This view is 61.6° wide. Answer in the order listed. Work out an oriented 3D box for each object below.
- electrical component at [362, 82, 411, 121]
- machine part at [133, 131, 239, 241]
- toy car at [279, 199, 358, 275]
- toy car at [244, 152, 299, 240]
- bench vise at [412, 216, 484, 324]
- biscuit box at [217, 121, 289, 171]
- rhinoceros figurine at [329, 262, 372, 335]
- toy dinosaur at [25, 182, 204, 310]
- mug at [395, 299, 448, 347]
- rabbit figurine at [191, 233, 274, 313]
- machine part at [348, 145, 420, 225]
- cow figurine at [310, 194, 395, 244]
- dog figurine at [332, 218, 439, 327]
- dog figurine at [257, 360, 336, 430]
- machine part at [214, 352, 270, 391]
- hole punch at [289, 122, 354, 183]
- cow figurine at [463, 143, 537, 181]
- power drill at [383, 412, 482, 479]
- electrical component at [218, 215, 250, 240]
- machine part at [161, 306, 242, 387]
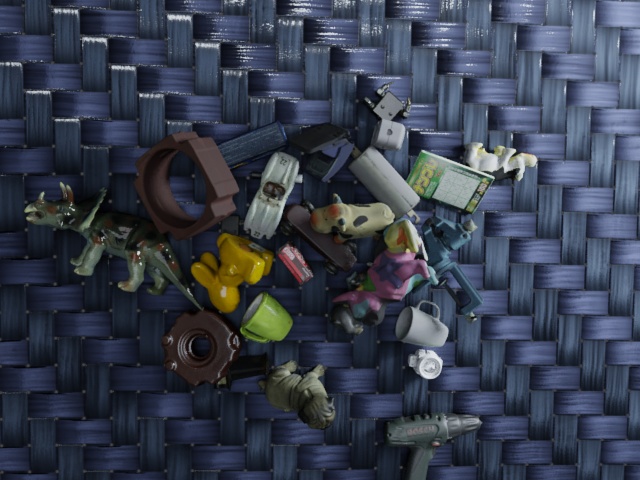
[{"bbox_3d":[0.158,-0.309,1.229,0.078,0.045,0.102,-43,94,-1],"label":"electrical component"},{"bbox_3d":[-0.287,-0.115,1.154,0.201,0.087,0.201,-27,91,32],"label":"machine part"},{"bbox_3d":[-0.003,-0.004,1.233,0.202,0.053,0.089,41,69,-6],"label":"toy car"},{"bbox_3d":[-0.108,-0.098,1.202,0.073,0.056,0.201,22,96,-8],"label":"toy car"},{"bbox_3d":[0.293,0.070,1.211,0.224,0.129,0.240,-36,77,7],"label":"bench vise"},{"bbox_3d":[-0.172,-0.202,1.209,0.203,0.059,0.062,-21,94,-1],"label":"biscuit box"},{"bbox_3d":[0.099,0.129,1.242,0.112,0.073,0.190,37,92,6],"label":"rhinoceros figurine"},{"bbox_3d":[-0.422,0.006,1.185,0.405,0.131,0.192,20,92,-10],"label":"toy dinosaur"},{"bbox_3d":[0.245,0.197,1.251,0.107,0.081,0.109,22,88,-15],"label":"mug"},{"bbox_3d":[-0.205,0.082,1.201,0.162,0.122,0.173,22,110,-1],"label":"rabbit figurine"},{"bbox_3d":[0.146,-0.131,1.223,0.079,0.079,0.243,-44,94,0],"label":"machine part"},{"bbox_3d":[0.071,-0.044,1.170,0.195,0.127,0.085,-2,69,-22],"label":"cow figurine"},{"bbox_3d":[0.126,0.075,1.150,0.219,0.108,0.191,-25,71,14],"label":"dog figurine"},{"bbox_3d":[-0.055,0.348,1.182,0.172,0.190,0.121,-8,94,-1],"label":"dog figurine"},{"bbox_3d":[-0.185,0.301,1.249,0.139,0.039,0.084,-12,86,-1],"label":"machine part"},{"bbox_3d":[0.009,-0.196,1.190,0.116,0.142,0.092,-29,120,-14],"label":"hole punch"},{"bbox_3d":[0.411,-0.168,1.240,0.167,0.068,0.098,10,98,0],"label":"cow figurine"},{"bbox_3d":[0.263,0.510,1.265,0.232,0.086,0.207,3,97,-2],"label":"power drill"},{"bbox_3d":[-0.207,-0.026,1.236,0.094,0.021,0.063,4,93,-4],"label":"electrical component"},{"bbox_3d":[-0.269,0.240,1.214,0.179,0.056,0.179,-1,85,7],"label":"machine part"}]
